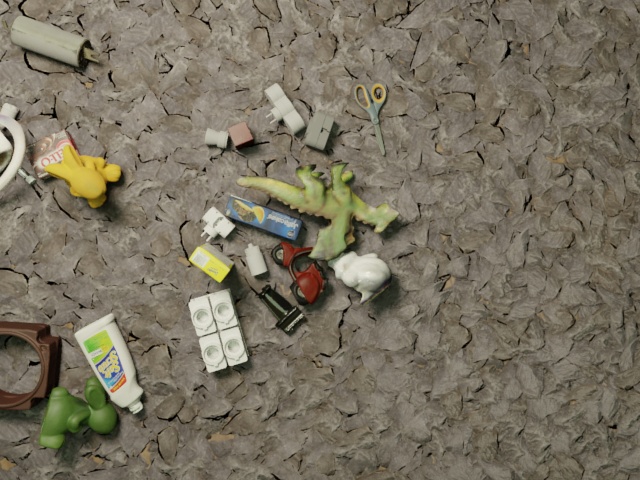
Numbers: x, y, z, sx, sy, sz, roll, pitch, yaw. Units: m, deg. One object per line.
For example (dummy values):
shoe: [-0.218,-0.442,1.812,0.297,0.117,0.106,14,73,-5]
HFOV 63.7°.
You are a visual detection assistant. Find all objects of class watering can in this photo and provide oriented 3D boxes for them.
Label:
watering can: [-0.857,-0.185,1.247,0.345,0.104,0.225,-42,86,12]

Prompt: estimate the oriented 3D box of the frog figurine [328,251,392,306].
frog figurine: [0.106,0.076,1.351,0.139,0.120,0.160,-36,85,-37]

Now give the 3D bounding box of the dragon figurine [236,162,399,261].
dragon figurine: [0.004,-0.066,1.313,0.411,0.121,0.243,-8,87,-15]
